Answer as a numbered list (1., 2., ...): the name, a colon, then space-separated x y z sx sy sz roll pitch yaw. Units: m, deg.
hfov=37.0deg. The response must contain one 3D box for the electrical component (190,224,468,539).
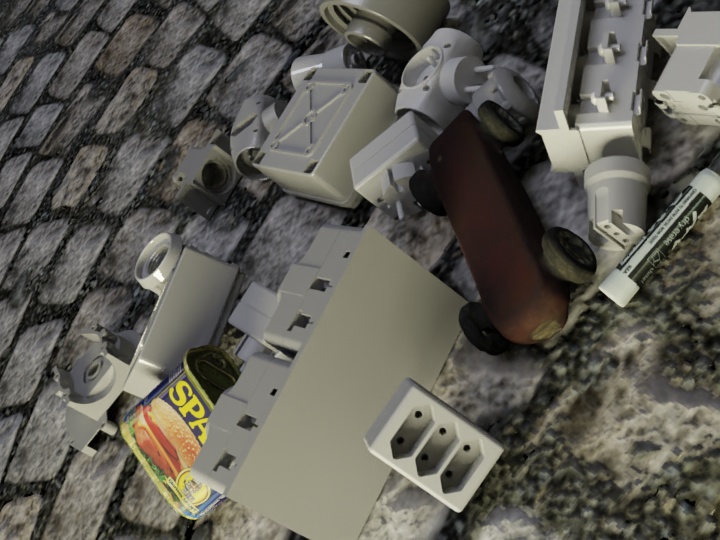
1. electrical component: -0.019 0.075 0.703 0.060 0.105 0.186 10 68 54

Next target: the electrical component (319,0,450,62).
1. electrical component: 0.017 -0.220 0.928 0.108 0.108 0.060 15 78 55

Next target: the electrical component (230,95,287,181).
1. electrical component: -0.083 -0.135 1.025 0.079 0.043 0.077 -31 39 30

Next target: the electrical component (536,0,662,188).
1. electrical component: 0.159 -0.126 0.703 0.063 0.078 0.121 0 57 25

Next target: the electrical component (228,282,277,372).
1. electrical component: -0.073 0.058 0.837 0.076 0.047 0.066 -58 34 -6

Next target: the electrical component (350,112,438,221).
1. electrical component: 0.034 -0.068 0.819 0.066 0.047 0.076 -37 37 24

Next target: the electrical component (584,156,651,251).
1. electrical component: 0.157 -0.040 0.654 0.040 0.040 0.046 -19 53 41

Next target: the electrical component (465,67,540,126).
1. electrical component: 0.098 -0.114 0.788 0.062 0.048 0.048 -40 35 31

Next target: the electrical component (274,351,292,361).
1. electrical component: -0.035 0.080 0.771 0.055 0.047 0.055 -31 40 30

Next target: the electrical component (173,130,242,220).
1. electrical component: -0.153 -0.096 1.077 0.064 0.042 0.081 14 71 56

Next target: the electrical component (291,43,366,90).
1. electrical component: -0.027 -0.187 1.007 0.065 0.044 0.044 -13 51 39

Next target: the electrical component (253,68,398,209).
1. electrical component: -0.024 -0.115 0.924 0.109 0.056 0.108 17 74 55

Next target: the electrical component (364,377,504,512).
1. electrical component: 0.041 0.101 0.651 0.047 0.066 0.077 -55 5 -2

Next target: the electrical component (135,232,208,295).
1. electrical component: -0.170 0.001 0.997 0.078 0.057 0.058 -1 59 50

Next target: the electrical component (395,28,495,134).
1. electrical component: 0.074 -0.148 0.845 0.079 0.044 0.077 7 66 53

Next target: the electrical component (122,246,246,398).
1. electrical component: -0.147 0.051 0.891 0.108 0.056 0.108 134 157 -64

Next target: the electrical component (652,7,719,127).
1. electrical component: 0.215 -0.122 0.653 0.081 0.042 0.063 19 77 56
